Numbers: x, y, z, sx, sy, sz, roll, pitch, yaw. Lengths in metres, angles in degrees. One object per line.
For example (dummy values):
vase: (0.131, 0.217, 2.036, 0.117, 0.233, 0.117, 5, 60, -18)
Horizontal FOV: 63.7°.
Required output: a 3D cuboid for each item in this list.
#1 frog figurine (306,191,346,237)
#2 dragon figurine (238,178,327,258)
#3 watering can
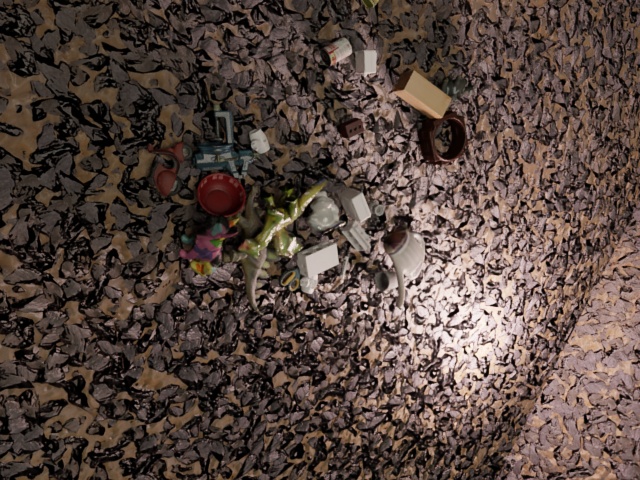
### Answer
frog figurine: (0.006, -0.098, 1.942, 0.138, 0.121, 0.161, -27, 79, -13)
dragon figurine: (-0.111, -0.056, 1.807, 0.415, 0.123, 0.238, -23, 122, -37)
watering can: (0.345, 0.087, 2.135, 0.221, 0.103, 0.355, 48, 52, -27)
